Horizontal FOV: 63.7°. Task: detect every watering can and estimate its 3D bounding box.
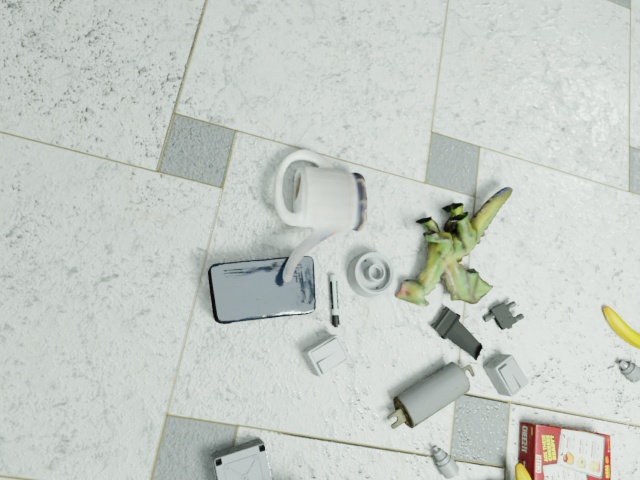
[{"bbox_3d":[0.004,-0.059,1.179,0.224,0.102,0.355,5,61,-14],"label":"watering can"}]

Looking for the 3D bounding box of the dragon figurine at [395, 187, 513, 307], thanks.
[{"bbox_3d":[0.361,0.039,1.292,0.413,0.122,0.241,-22,102,-18],"label":"dragon figurine"}]
